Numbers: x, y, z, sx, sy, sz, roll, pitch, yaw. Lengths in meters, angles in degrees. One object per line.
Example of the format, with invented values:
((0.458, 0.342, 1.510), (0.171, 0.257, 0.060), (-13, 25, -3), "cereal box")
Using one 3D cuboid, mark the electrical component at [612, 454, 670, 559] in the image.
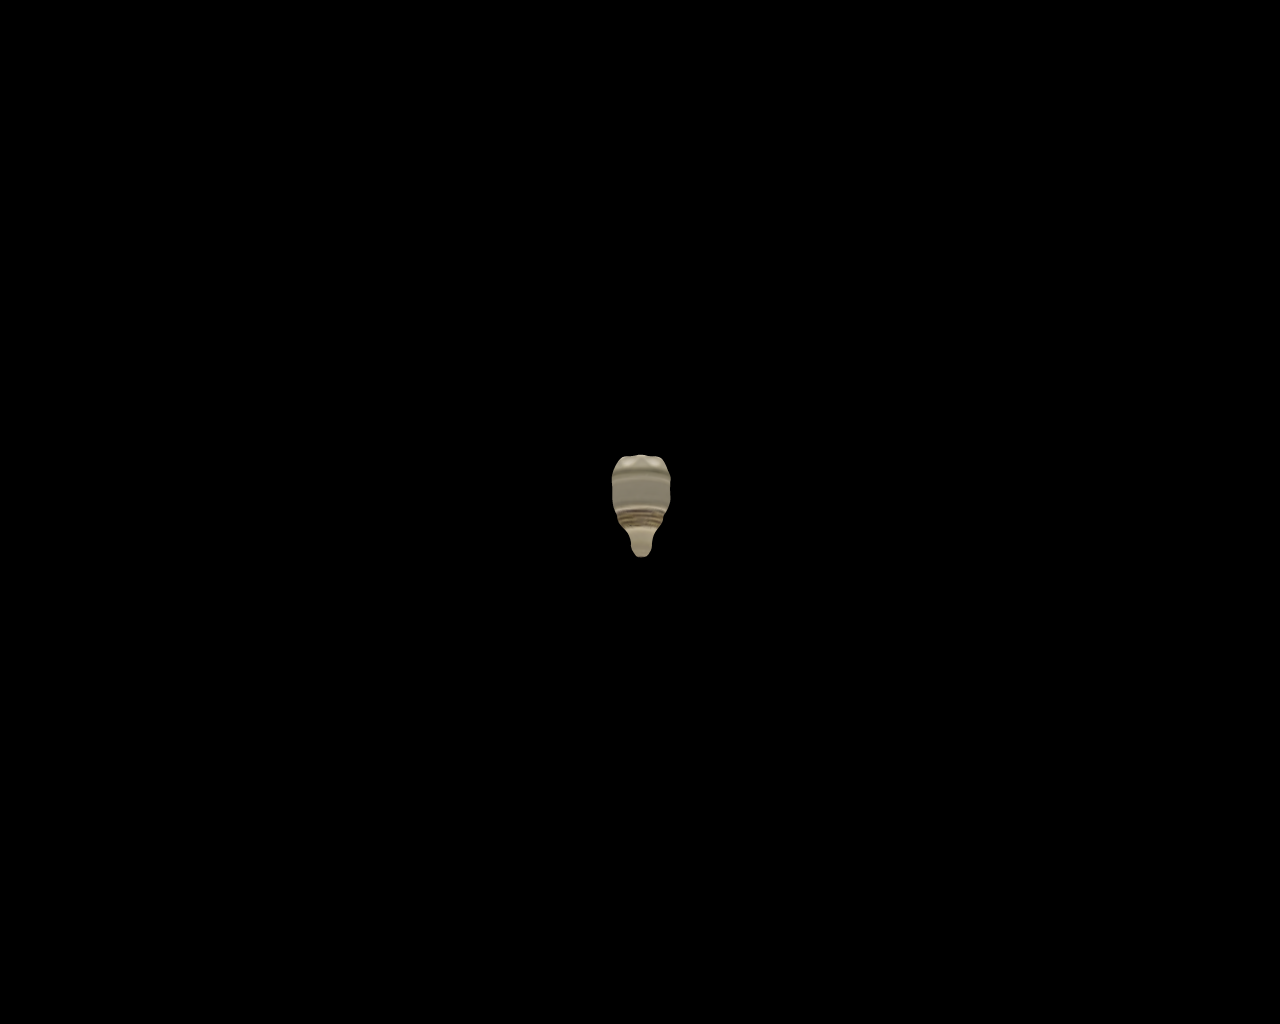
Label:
((0.001, -0.003, 0.650), (0.035, 0.061, 0.035), (0, -9, 0), "electrical component")
